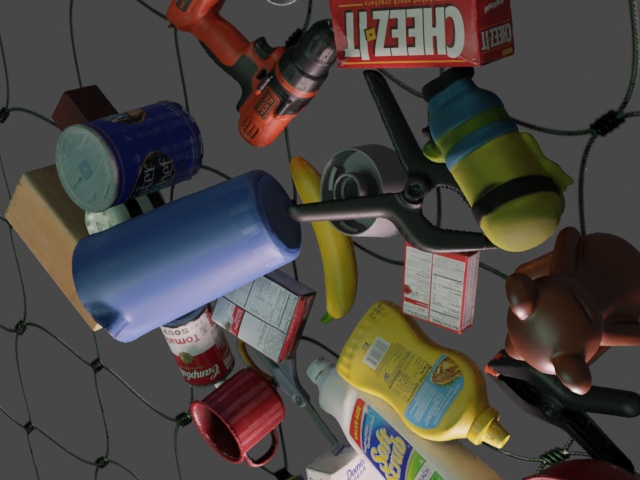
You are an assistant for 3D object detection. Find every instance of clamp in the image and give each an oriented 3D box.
[{"bbox_3d":[0.091,-0.059,1.031,0.210,0.036,0.164,23,94,5],"label":"clamp"},{"bbox_3d":[0.234,0.149,1.011,0.172,0.039,0.120,33,141,24],"label":"clamp"}]

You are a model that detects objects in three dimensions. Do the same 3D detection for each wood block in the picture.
[{"bbox_3d":[-0.311,0.004,1.401,0.206,0.090,0.091,49,131,14],"label":"wood block"}]

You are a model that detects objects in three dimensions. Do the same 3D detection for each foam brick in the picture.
[{"bbox_3d":[-0.290,-0.148,1.347,0.078,0.052,0.051,52,132,13],"label":"foam brick"}]

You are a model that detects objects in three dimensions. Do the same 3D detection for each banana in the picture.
[{"bbox_3d":[0.007,0.006,1.163,0.070,0.037,0.198,3,109,40],"label":"banana"}]

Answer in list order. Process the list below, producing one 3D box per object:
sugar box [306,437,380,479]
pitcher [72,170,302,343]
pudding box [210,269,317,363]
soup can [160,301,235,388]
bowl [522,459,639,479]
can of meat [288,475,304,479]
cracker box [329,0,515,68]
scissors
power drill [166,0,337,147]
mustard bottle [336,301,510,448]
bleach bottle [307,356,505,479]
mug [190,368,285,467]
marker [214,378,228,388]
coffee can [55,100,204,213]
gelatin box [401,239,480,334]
[{"bbox_3d":[0.035,0.322,1.230,0.048,0.093,0.176,3,109,39],"label":"sugar box"},{"bbox_3d":[-0.146,0.007,1.205,0.243,0.144,0.149,-23,80,21],"label":"pitcher"},{"bbox_3d":[-0.067,0.078,1.245,0.114,0.039,0.090,29,109,27],"label":"pudding box"},{"bbox_3d":[-0.152,0.121,1.306,0.069,0.068,0.102,11,133,38],"label":"soup can"},{"bbox_3d":[0.268,0.257,1.005,0.162,0.055,0.162,31,150,19],"label":"bowl"},{"bbox_3d":[-0.040,0.349,1.332,0.102,0.057,0.084,-38,79,43],"label":"can of meat"},{"bbox_3d":[0.081,-0.266,0.965,0.164,0.071,0.214,7,112,40],"label":"cracker box"},{"bbox_3d":[-0.022,0.170,1.270,0.202,0.016,0.096,39,128,22],"label":"scissors"},{"bbox_3d":[-0.071,-0.215,1.126,0.188,0.057,0.185,53,133,11],"label":"power drill"},{"bbox_3d":[0.114,0.152,1.110,0.192,0.058,0.096,36,100,24],"label":"mustard bottle"},{"bbox_3d":[0.080,0.222,1.173,0.251,0.067,0.103,39,126,25],"label":"bleach bottle"},{"bbox_3d":[-0.091,0.219,1.295,0.117,0.081,0.093,59,149,-9],"label":"mug"},{"bbox_3d":[-0.112,0.199,1.357,0.121,0.020,0.020,49,132,14],"label":"marker"},{"bbox_3d":[-0.221,-0.099,1.246,0.103,0.140,0.103,17,118,35],"label":"coffee can"},{"bbox_3d":[0.122,0.043,1.084,0.073,0.030,0.089,17,118,34],"label":"gelatin box"}]
